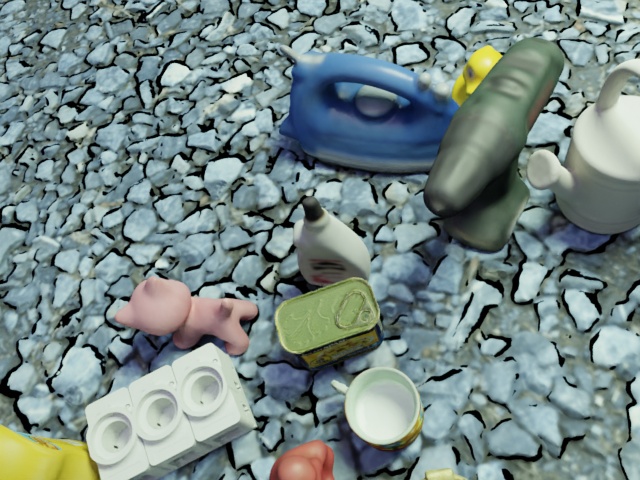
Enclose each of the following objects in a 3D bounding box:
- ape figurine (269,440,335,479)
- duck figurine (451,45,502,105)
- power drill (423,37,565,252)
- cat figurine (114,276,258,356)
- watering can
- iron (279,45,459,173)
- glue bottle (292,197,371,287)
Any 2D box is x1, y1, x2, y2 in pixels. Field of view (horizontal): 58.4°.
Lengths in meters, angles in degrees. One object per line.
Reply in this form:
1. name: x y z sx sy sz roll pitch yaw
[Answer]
1. ape figurine: -0.015 0.222 0.528 0.076 0.092 0.078 19 69 21
2. duck figurine: 0.199 -0.197 0.694 0.077 0.086 0.104 14 68 19
3. power drill: 0.169 -0.075 0.570 0.075 0.209 0.230 24 71 22
4. cat figurine: -0.145 0.075 0.616 0.127 0.118 0.067 0 64 13
5. watering can: 0.291 -0.087 0.557 0.173 0.194 0.100 -40 62 -9
6. iron: 0.073 -0.163 0.673 0.257 0.142 0.119 13 67 18
7. glue bottle: 0.005 0.002 0.587 0.078 0.173 0.037 -2 63 12
